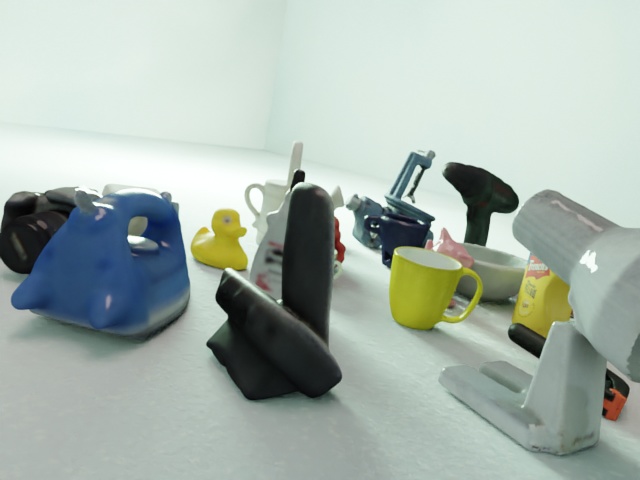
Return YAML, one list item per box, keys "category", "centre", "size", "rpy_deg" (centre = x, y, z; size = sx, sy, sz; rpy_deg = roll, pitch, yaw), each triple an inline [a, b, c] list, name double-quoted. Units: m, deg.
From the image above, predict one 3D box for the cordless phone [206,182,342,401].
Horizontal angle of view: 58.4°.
- category: "cordless phone"
  centre: [-0.033, 0.034, 0.516]
  size: [0.094, 0.185, 0.147]
  rpy_deg: [2, 14, -36]

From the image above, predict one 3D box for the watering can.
- category: "watering can"
  centre: [-0.045, -0.080, 1.033]
  size: [0.173, 0.194, 0.100]
  rpy_deg: [6, 13, -22]

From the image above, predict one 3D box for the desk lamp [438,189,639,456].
- category: "desk lamp"
  centre: [0.220, 0.072, 0.494]
  size: [0.118, 0.213, 0.202]
  rpy_deg: [3, 14, -33]

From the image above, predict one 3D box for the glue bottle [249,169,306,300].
- category: "glue bottle"
  centre: [-0.041, -0.004, 0.722]
  size: [0.078, 0.173, 0.037]
  rpy_deg: [14, 12, 17]

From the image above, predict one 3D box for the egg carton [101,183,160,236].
- category: "egg carton"
  centre: [-0.309, -0.049, 0.951]
  size: [0.107, 0.069, 0.150]
  rpy_deg: [4, 13, -29]

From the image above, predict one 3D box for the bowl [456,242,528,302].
- category: "bowl"
  centre: [0.268, 0.059, 0.952]
  size: [0.167, 0.075, 0.167]
  rpy_deg: [10, 12, -2]

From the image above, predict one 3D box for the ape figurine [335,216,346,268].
- category: "ape figurine"
  centre: [0.009, 0.003, 0.935]
  size: [0.078, 0.092, 0.076]
  rpy_deg: [6, 12, -21]

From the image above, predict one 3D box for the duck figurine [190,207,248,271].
- category: "duck figurine"
  centre: [-0.148, -0.008, 0.863]
  size: [0.104, 0.086, 0.078]
  rpy_deg: [20, 15, 39]

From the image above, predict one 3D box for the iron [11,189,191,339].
- category: "iron"
  centre: [-0.195, 0.007, 0.607]
  size: [0.118, 0.141, 0.258]
  rpy_deg: [12, 12, 8]

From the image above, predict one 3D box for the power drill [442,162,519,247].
- category: "power drill"
  centre: [0.304, -0.043, 1.138]
  size: [0.230, 0.208, 0.075]
  rpy_deg: [1, 15, -40]

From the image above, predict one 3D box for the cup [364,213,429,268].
- category: "cup"
  centre: [0.131, 0.004, 1.036]
  size: [0.118, 0.095, 0.091]
  rpy_deg: [10, 12, -4]

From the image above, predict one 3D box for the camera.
- category: "camera"
  centre: [-0.329, -0.015, 0.691]
  size: [0.143, 0.101, 0.137]
  rpy_deg: [13, 12, 9]

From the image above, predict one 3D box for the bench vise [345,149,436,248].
- category: "bench vise"
  centre: [0.165, -0.086, 1.191]
  size: [0.208, 0.220, 0.121]
  rpy_deg: [1, 15, -38]

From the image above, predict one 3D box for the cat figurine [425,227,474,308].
- category: "cat figurine"
  centre: [0.182, 0.037, 0.870]
  size: [0.067, 0.118, 0.127]
  rpy_deg: [9, 12, -10]
